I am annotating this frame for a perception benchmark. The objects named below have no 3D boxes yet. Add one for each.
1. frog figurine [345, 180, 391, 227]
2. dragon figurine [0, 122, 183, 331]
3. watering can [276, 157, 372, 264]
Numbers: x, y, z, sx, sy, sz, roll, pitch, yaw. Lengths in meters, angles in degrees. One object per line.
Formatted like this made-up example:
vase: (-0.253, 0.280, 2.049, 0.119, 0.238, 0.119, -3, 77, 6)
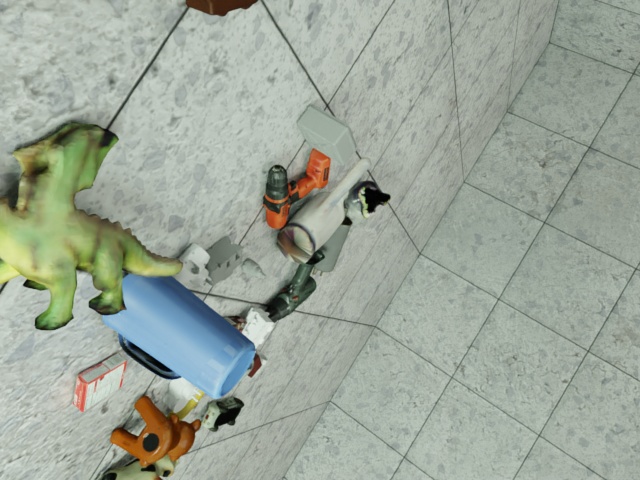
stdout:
frog figurine: (0.118, -0.110, 1.570, 0.122, 0.140, 0.158, 38, -25, -16)
dragon figurine: (-0.306, -0.029, 0.669, 0.123, 0.240, 0.413, 22, 16, 22)
watering can: (0.004, -0.064, 1.269, 0.228, 0.104, 0.341, -48, -3, -30)
